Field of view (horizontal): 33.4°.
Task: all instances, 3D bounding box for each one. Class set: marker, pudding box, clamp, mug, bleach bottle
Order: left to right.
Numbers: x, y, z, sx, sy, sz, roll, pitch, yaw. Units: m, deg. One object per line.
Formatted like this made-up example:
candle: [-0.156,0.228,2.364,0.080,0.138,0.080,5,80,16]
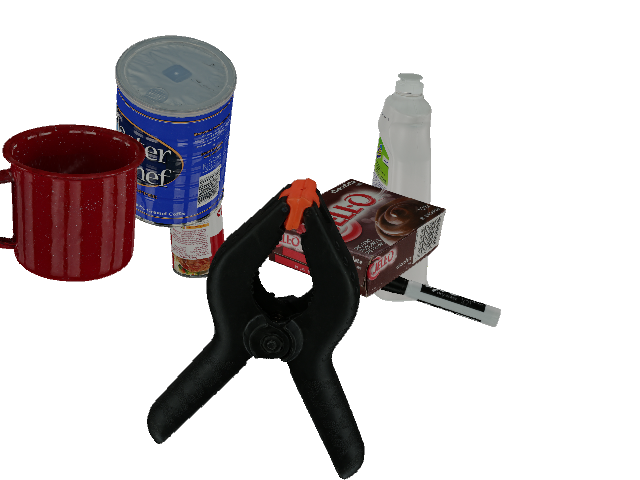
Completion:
mug: [-0.177,-0.023,0.719,0.117,0.081,0.093,-8,30,-28]
clamp: [-0.034,0.050,0.562,0.120,0.171,0.039,1,22,-2]
pudding box: [0.028,-0.005,0.809,0.090,0.039,0.113,21,29,29]
bleach bottle: [0.094,-0.063,1.223,0.068,0.251,0.103,-3,23,-16]
marker: [0.113,0.056,1.028,0.121,0.020,0.020,19,1,3]

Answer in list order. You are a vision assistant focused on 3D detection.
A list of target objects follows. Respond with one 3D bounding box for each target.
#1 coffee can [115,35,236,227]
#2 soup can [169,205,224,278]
coffee can: [-0.132,-0.096,0.955,0.102,0.103,0.140,0,-42,-11]
soup can: [-0.154,-0.014,1.318,0.068,0.102,0.068,-2,26,1]
